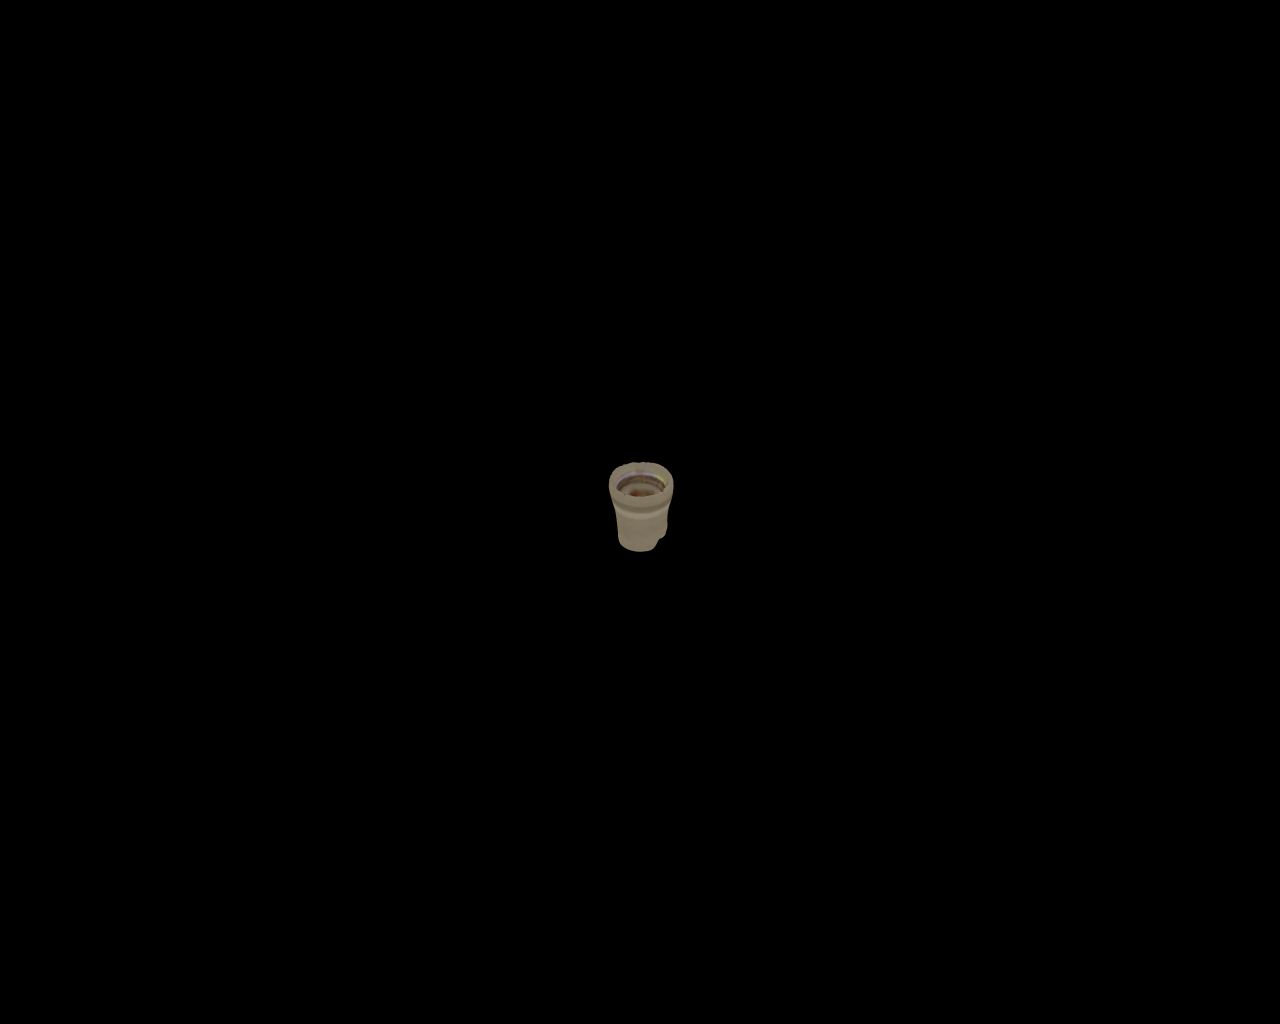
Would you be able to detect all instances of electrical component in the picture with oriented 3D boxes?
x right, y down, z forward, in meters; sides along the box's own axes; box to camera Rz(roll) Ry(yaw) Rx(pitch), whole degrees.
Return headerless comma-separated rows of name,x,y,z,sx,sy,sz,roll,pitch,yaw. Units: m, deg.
electrical component,0.001,-0.003,0.650,0.040,0.046,0.040,0,37,0
